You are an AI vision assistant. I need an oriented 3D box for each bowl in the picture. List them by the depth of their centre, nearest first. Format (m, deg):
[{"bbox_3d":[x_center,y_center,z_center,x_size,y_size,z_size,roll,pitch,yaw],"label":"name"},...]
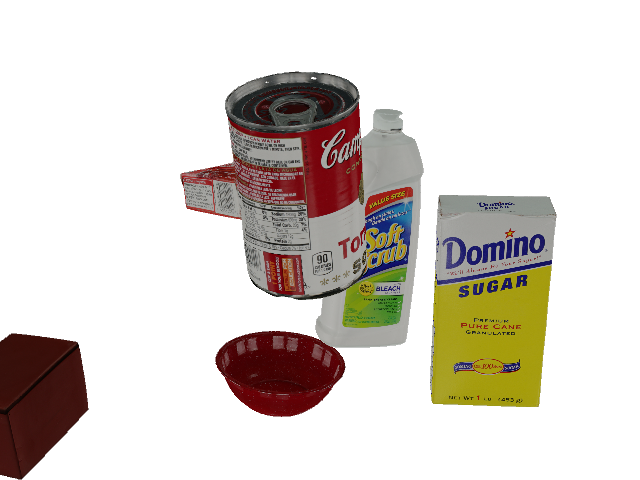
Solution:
[{"bbox_3d":[-0.051,0.173,1.335,0.162,0.055,0.162,3,22,-2],"label":"bowl"}]

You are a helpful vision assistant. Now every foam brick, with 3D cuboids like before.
[{"bbox_3d":[-0.189,0.101,0.665,0.053,0.051,0.078,7,29,22],"label":"foam brick"}]

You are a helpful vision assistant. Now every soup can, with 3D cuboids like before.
[{"bbox_3d":[-0.011,-0.028,0.559,0.068,0.102,0.068,-4,31,2],"label":"soup can"}]

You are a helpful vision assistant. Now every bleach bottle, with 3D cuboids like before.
[{"bbox_3d":[0.054,-0.013,1.132,0.102,0.251,0.068,0,18,-13],"label":"bleach bottle"}]

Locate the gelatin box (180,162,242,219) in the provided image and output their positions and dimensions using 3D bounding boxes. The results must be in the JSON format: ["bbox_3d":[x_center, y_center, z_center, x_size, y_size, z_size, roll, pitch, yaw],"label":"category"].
[{"bbox_3d":[-0.048,-0.040,0.766,0.073,0.030,0.089,-15,14,-30],"label":"gelatin box"}]

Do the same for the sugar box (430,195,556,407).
[{"bbox_3d":[0.140,0.051,0.880,0.093,0.176,0.048,1,25,4],"label":"sugar box"}]
